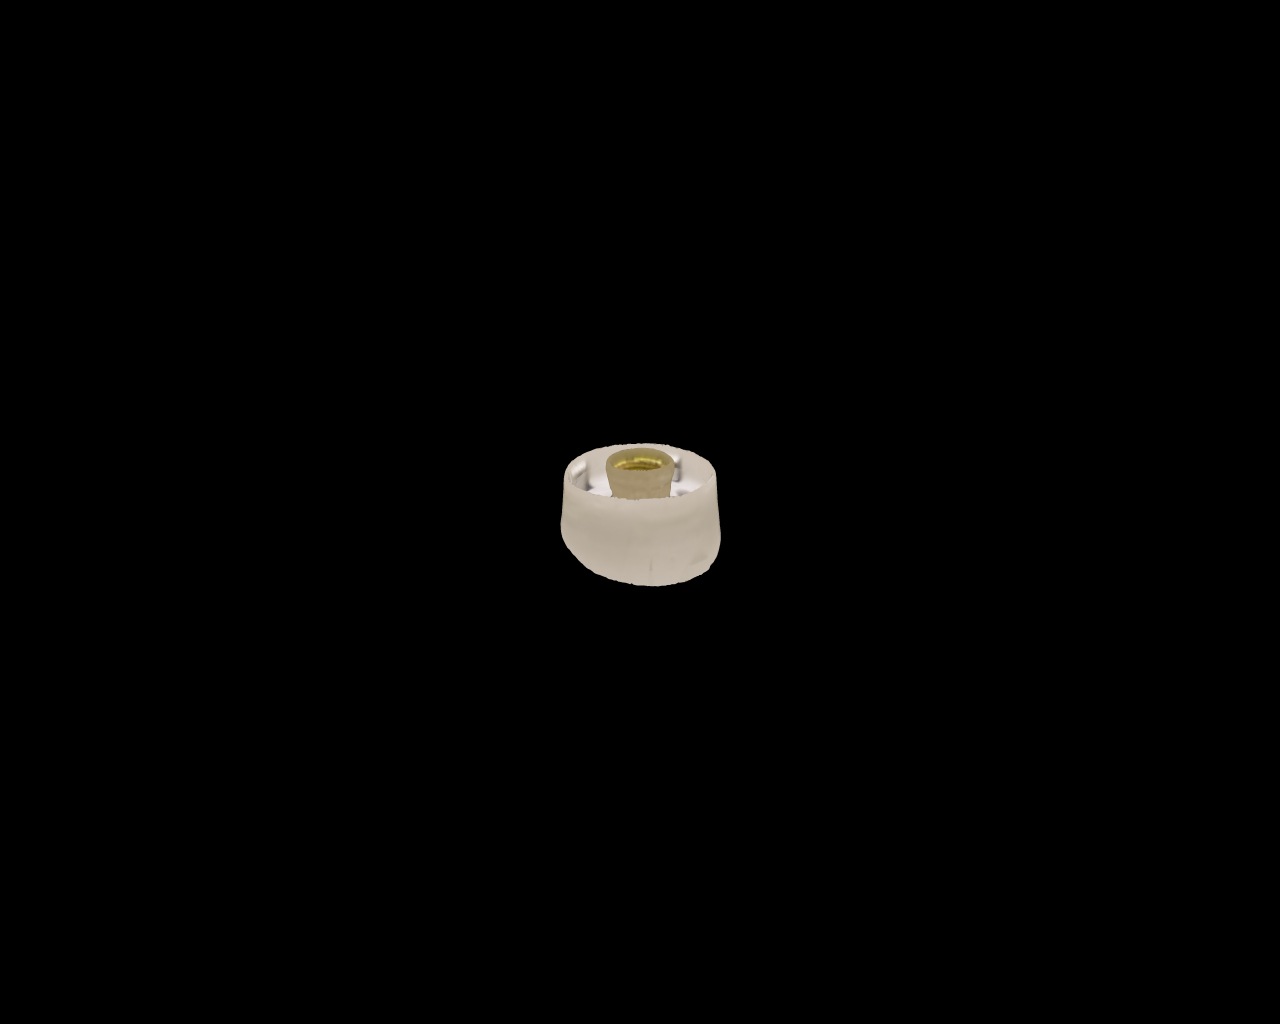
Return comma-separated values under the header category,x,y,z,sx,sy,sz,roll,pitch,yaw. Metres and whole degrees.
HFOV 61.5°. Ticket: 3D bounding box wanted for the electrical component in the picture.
category,x,y,z,sx,sy,sz,roll,pitch,yaw
electrical component,0.001,-0.003,0.650,0.099,0.064,0.099,0,24,0
